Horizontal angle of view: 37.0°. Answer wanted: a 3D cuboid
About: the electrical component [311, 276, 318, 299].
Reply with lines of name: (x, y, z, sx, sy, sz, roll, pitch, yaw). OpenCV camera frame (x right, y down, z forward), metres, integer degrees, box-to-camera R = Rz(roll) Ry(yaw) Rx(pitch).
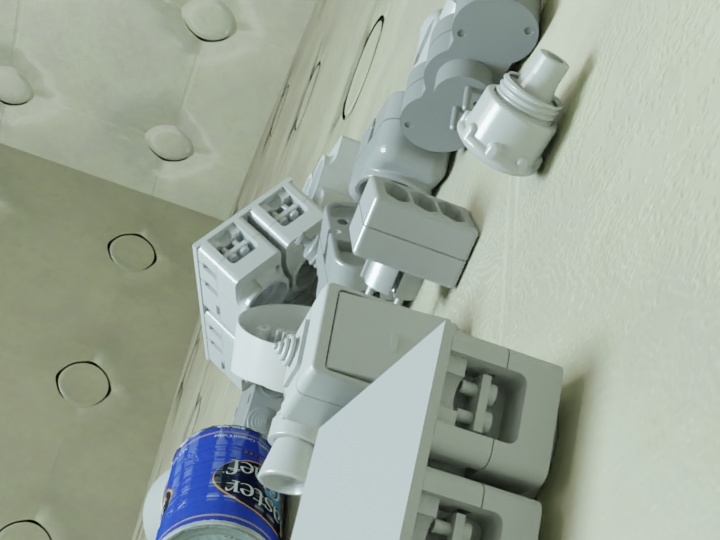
electrical component: (-0.012, -0.001, 0.904, 0.040, 0.040, 0.078, -89, 21, -60)

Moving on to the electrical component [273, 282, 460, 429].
electrical component: (0.001, 0.051, 0.581, 0.061, 0.096, 0.061, 121, 164, -48)

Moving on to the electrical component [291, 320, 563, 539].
electrical component: (0.021, 0.108, 0.475, 0.186, 0.060, 0.105, 130, 157, -63)

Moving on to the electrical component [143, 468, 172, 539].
electrical component: (-0.141, 0.222, 0.996, 0.060, 0.108, 0.108, -45, 27, 54)

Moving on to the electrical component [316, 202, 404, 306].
electrical component: (0.000, 0.000, 0.763, 0.095, 0.054, 0.059, -103, 20, -58)

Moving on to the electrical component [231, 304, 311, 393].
electrical component: (-0.051, 0.063, 0.843, 0.099, 0.099, 0.064, -151, 74, -80)

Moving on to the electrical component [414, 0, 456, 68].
electrical component: (0.072, -0.168, 0.759, 0.077, 0.043, 0.079, -88, 19, -58)

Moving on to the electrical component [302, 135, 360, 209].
electrical component: (-0.026, -0.055, 1.012, 0.150, 0.062, 0.089, 137, 150, -69)

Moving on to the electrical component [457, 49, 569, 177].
electrical component: (0.083, -0.082, 0.550, 0.062, 0.048, 0.048, -58, 15, 26)

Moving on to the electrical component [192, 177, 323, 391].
electrical component: (-0.082, 0.021, 0.950, 0.105, 0.060, 0.186, -38, -24, -25)

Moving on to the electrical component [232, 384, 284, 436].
electrical component: (-0.093, 0.139, 1.048, 0.099, 0.048, 0.099, 132, 155, -65)

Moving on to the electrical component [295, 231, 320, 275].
electrical component: (-0.015, -0.004, 0.840, 0.040, 0.078, 0.040, -53, 11, 15)

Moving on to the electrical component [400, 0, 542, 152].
electrical component: (0.066, -0.120, 0.675, 0.138, 0.052, 0.073, 122, 164, -51)

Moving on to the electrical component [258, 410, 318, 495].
electrical component: (-0.052, 0.142, 0.841, 0.045, 0.045, 0.055, 125, 162, -56)

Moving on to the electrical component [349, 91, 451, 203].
electrical component: (0.030, -0.079, 0.788, 0.095, 0.054, 0.059, 132, 155, -65)

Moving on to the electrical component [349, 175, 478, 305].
electrical component: (0.024, -0.007, 0.651, 0.047, 0.066, 0.076, -99, 30, -69)
